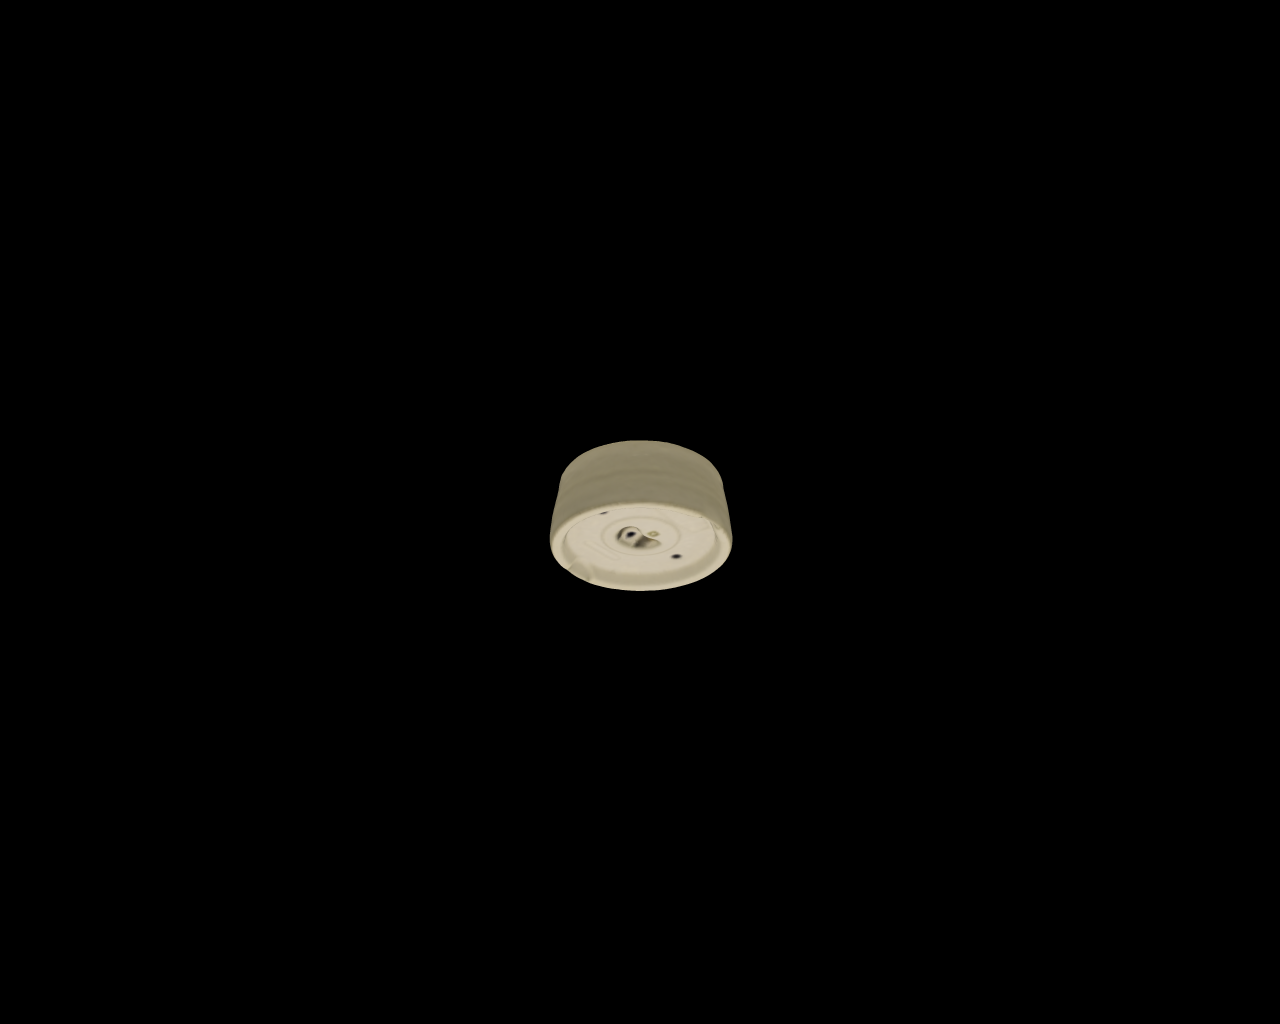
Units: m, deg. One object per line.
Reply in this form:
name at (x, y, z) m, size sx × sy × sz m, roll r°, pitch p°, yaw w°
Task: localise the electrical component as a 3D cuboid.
electrical component at (0.001, -0.003, 0.650) m, size 0.108 × 0.060 × 0.108 m, roll 0°, pitch -31°, yaw 0°
